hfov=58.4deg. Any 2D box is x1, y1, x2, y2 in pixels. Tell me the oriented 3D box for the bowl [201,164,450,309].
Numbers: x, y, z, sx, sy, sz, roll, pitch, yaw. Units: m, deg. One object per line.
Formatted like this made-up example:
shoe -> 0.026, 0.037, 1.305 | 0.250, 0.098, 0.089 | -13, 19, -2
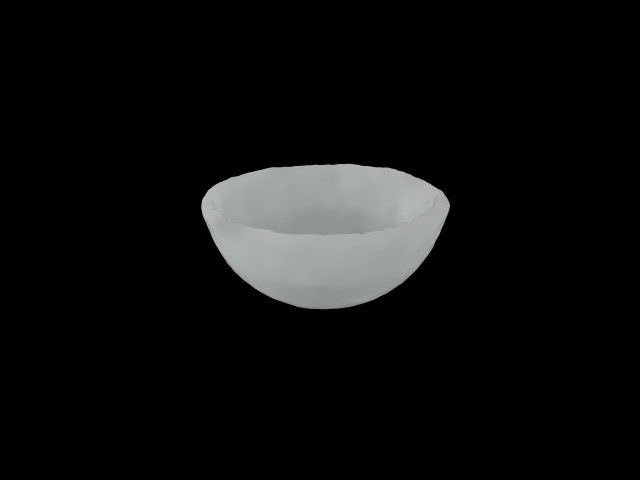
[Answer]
bowl -> 0.004, 0.001, 0.400 | 0.167, 0.075, 0.167 | 0, 22, 0
